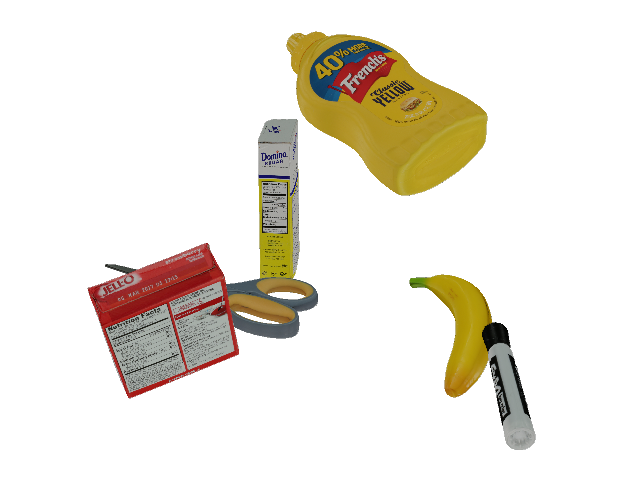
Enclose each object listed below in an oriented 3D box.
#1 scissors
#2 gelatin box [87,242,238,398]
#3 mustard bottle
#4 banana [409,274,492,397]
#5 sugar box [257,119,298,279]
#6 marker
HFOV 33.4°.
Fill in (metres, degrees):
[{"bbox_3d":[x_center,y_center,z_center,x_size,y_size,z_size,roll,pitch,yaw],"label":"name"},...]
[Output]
[{"bbox_3d":[-0.087,0.038,0.929,0.202,0.016,0.096,21,30,36],"label":"scissors"},{"bbox_3d":[-0.090,0.047,0.621,0.073,0.030,0.089,-22,-34,-13],"label":"gelatin box"},{"bbox_3d":[0.037,-0.117,0.862,0.096,0.058,0.192,-34,54,-21],"label":"mustard bottle"},{"bbox_3d":[0.143,0.088,1.093,0.070,0.037,0.198,-28,29,10],"label":"banana"},{"bbox_3d":[-0.050,-0.049,1.278,0.048,0.176,0.093,0,23,4],"label":"sugar box"},{"bbox_3d":[0.125,0.093,0.716,0.020,0.020,0.121,0,30,0],"label":"marker"}]
